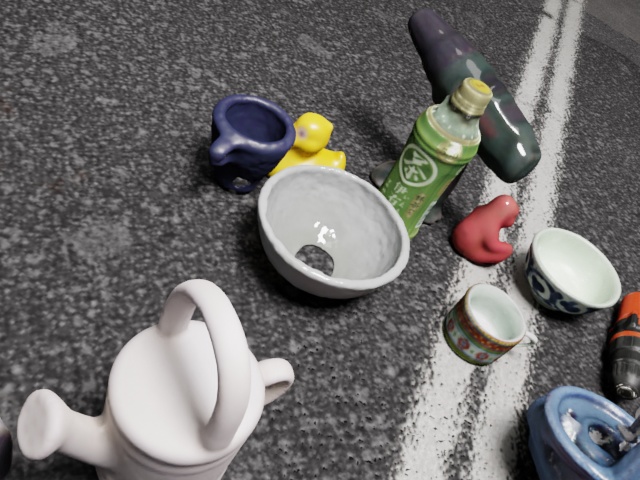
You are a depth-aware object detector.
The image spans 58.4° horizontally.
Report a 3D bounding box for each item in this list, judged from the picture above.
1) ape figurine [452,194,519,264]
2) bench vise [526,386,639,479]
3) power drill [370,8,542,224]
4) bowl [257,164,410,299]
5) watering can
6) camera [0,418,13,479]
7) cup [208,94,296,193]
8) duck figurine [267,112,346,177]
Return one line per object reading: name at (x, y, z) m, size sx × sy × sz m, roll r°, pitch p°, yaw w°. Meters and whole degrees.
ape figurine at (0.215, -0.019, 0.718) m, size 0.076 × 0.092 × 0.077 m, roll 14°, pitch 46°, yaw -16°
bench vise at (0.260, 0.191, 0.459) m, size 0.122 × 0.219 × 0.207 m, roll 7°, pitch 48°, yaw -22°
power drill at (0.148, -0.132, 0.703) m, size 0.076 × 0.208 × 0.229 m, roll -23°, pitch 64°, yaw -40°
bowl at (0.006, 0.002, 0.604) m, size 0.168 × 0.074 × 0.167 m, roll 15°, pitch 46°, yaw -15°
watering can at (-0.094, 0.106, 0.373) m, size 0.100 × 0.194 × 0.173 m, roll 44°, pitch 46°, yaw 15°
camera at (-0.275, 0.132, 0.322) m, size 0.143 × 0.100 × 0.137 m, roll 28°, pitch 44°, yaw -2°
cup at (-0.088, -0.092, 0.626) m, size 0.091 × 0.095 × 0.118 m, roll 35°, pitch 44°, yaw 6°
duck figurine at (-0.012, -0.112, 0.691) m, size 0.105 × 0.086 × 0.077 m, roll 9°, pitch 47°, yaw -20°
